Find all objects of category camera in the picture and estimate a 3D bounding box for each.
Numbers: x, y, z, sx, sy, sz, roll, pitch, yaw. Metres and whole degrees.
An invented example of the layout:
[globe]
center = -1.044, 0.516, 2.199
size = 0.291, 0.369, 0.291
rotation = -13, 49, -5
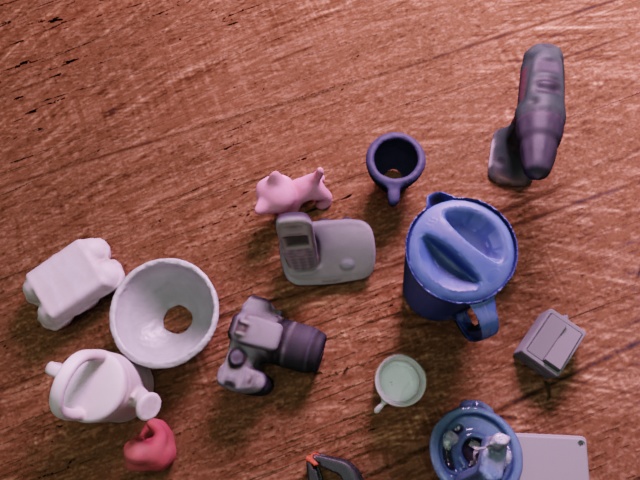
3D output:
[camera]
center = -0.067, 0.165, 0.845
size = 0.136, 0.101, 0.143
rotation = 14, 75, 8

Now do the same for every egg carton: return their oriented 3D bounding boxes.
[egg carton]
center = -0.390, 0.067, 0.912
size = 0.150, 0.069, 0.107
rotation = -37, 75, -7

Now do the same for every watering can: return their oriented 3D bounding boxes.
[watering can]
center = -0.305, 0.204, 0.801
size = 0.172, 0.194, 0.101
rotation = -4, 73, 3

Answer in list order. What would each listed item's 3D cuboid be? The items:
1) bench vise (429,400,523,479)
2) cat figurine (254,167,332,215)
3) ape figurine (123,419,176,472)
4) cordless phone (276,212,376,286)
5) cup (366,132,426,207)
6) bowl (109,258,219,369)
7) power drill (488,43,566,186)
[bench vise]
center = 0.202, 0.309, 0.722
size = 0.121, 0.220, 0.207
rotation = -1, 74, 4
[cat figurine]
center = -0.047, -0.079, 0.906
size = 0.128, 0.118, 0.067
rotation = -24, 73, -3
[ape figurine]
center = -0.251, 0.301, 0.822
size = 0.078, 0.092, 0.076
rotation = -42, 75, -8
[cordless phone]
center = 0.008, 0.003, 0.843
size = 0.147, 0.185, 0.094
rotation = -8, 73, 2
[cup]
center = 0.118, -0.099, 0.912
size = 0.091, 0.095, 0.118
rotation = 2, 74, 5
[bowl]
center = -0.231, 0.116, 0.884
size = 0.167, 0.075, 0.167
rotation = -1, 74, 4
[power drill]
center = 0.312, -0.162, 0.858
size = 0.075, 0.208, 0.230
rotation = 9, 75, 7
